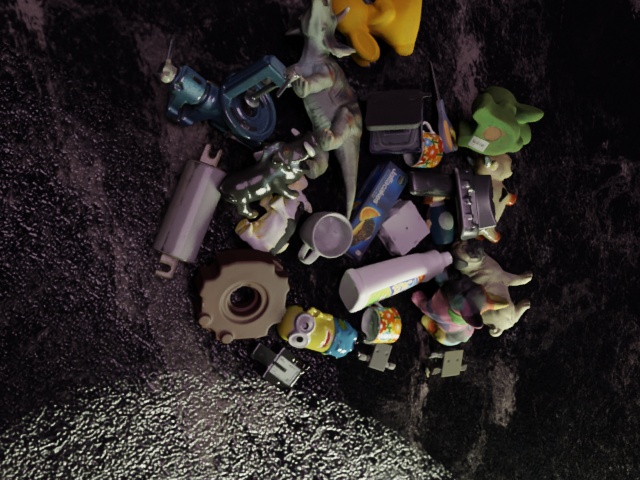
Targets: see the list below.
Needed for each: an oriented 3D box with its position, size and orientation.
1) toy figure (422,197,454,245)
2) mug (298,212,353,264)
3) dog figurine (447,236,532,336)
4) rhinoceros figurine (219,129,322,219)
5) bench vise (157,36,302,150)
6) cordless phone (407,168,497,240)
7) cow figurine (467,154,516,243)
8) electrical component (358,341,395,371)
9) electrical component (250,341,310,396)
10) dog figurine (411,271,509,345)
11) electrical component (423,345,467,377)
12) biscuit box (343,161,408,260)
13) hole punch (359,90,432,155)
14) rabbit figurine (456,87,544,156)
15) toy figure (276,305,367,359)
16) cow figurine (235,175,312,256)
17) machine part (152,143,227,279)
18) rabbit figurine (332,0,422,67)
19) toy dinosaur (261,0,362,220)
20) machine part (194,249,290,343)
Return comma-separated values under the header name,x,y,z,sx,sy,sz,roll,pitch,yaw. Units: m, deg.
name,x,y,z,sx,sy,sz,roll,pitch,yaw
toy figure,0.251,-0.069,1.144,0.064,0.058,0.154,-20,101,-51
mug,-0.002,-0.003,1.011,0.080,0.107,0.109,34,84,-21
dog figurine,0.344,0.098,1.166,0.190,0.121,0.172,25,59,-17
rhinoceros figurine,-0.084,-0.120,0.924,0.190,0.073,0.112,-31,136,-1
bench vise,-0.138,-0.244,0.879,0.223,0.241,0.129,42,50,-33
cordless phone,0.255,-0.074,1.070,0.184,0.089,0.146,0,83,-32
cow figurine,0.362,-0.104,1.176,0.127,0.086,0.195,28,84,-29
electrical component,0.123,0.238,1.128,0.094,0.021,0.063,23,84,-22
electrical component,-0.087,0.234,1.024,0.119,0.048,0.075,38,79,-20
dog figurine,0.292,0.148,1.089,0.108,0.219,0.191,-32,105,-15
electrical component,0.274,0.267,1.179,0.102,0.045,0.078,-7,104,-24
biscuit box,0.098,-0.061,1.075,0.062,0.059,0.202,36,80,-21
hole punch,0.149,-0.231,1.056,0.092,0.142,0.116,68,26,-51
rabbit figurine,0.384,-0.267,1.136,0.159,0.121,0.170,19,50,6
toy figure,0.000,0.181,1.041,0.180,0.089,0.082,19,72,-32
cow figurine,-0.070,-0.040,1.001,0.167,0.068,0.098,-45,115,-10
machine part,-0.223,-0.049,0.930,0.079,0.079,0.243,22,84,-23
rabbit figurine,0.099,-0.420,1.038,0.173,0.122,0.162,7,101,-11
toy dinosaur,0.020,-0.250,1.001,0.192,0.131,0.404,-40,121,-35
machine part,-0.139,0.100,0.960,0.179,0.056,0.179,-8,116,-18
